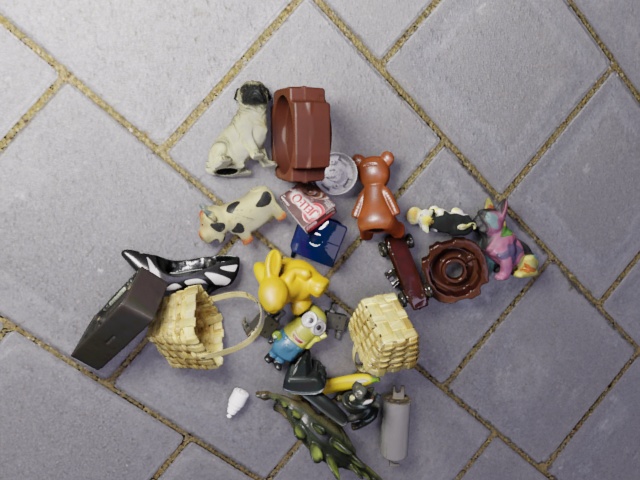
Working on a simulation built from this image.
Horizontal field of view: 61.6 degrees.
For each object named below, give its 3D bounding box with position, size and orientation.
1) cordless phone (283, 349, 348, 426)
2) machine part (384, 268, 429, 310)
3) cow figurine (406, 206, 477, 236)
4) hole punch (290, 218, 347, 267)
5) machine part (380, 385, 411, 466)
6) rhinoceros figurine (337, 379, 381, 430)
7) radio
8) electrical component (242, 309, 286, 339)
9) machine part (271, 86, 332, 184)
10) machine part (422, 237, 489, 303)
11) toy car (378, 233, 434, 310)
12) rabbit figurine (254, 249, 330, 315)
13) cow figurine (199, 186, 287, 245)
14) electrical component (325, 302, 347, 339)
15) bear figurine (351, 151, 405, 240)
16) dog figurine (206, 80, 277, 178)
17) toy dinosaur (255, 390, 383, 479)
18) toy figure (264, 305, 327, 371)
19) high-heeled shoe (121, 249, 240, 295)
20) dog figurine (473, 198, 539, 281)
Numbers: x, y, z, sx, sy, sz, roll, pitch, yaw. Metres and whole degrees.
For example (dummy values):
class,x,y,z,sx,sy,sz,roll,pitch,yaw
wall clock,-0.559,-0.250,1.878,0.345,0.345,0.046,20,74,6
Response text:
class,x,y,z,sx,sy,sz,roll,pitch,yaw
cordless phone,0.002,0.367,1.320,0.184,0.146,0.088,42,97,-3
machine part,0.236,0.118,1.415,0.084,0.039,0.138,-41,100,-11
cow figurine,0.310,-0.045,1.376,0.167,0.098,0.068,4,106,-18
hole punch,-0.003,-0.004,1.296,0.116,0.092,0.142,19,99,-16
machine part,0.206,0.508,1.468,0.079,0.079,0.243,-2,103,-17
rhinoceros figurine,0.105,0.422,1.376,0.112,0.073,0.190,-16,141,5
radio,-0.422,0.164,1.137,0.073,0.131,0.229,39,120,-22
electrical component,-0.142,0.197,1.318,0.102,0.045,0.078,-51,139,1
machine part,-0.044,-0.229,1.175,0.087,0.201,0.201,-6,102,-18
machine part,0.352,0.077,1.407,0.179,0.056,0.179,2,103,7
toy car,0.219,0.078,1.368,0.089,0.053,0.202,-20,83,-9
rabbit figurine,-0.081,0.102,1.243,0.122,0.173,0.162,-35,88,36
cow figurine,-0.190,-0.056,1.229,0.195,0.086,0.127,-33,115,-5
electrical component,0.040,0.208,1.385,0.063,0.021,0.094,13,96,-19
bear figurine,0.138,-0.109,1.316,0.120,0.131,0.196,-7,71,18
dog figurine,-0.186,-0.248,1.199,0.172,0.121,0.190,-10,78,3
toy dinosaur,0.025,0.510,1.350,0.471,0.199,0.105,38,92,-18
toy figure,-0.061,0.236,1.331,0.180,0.089,0.082,-46,125,6
high-heeled shoe,-0.305,0.048,1.212,0.248,0.086,0.145,35,96,-30
dog figurine,0.494,-0.005,1.436,0.191,0.108,0.219,-6,99,-17
